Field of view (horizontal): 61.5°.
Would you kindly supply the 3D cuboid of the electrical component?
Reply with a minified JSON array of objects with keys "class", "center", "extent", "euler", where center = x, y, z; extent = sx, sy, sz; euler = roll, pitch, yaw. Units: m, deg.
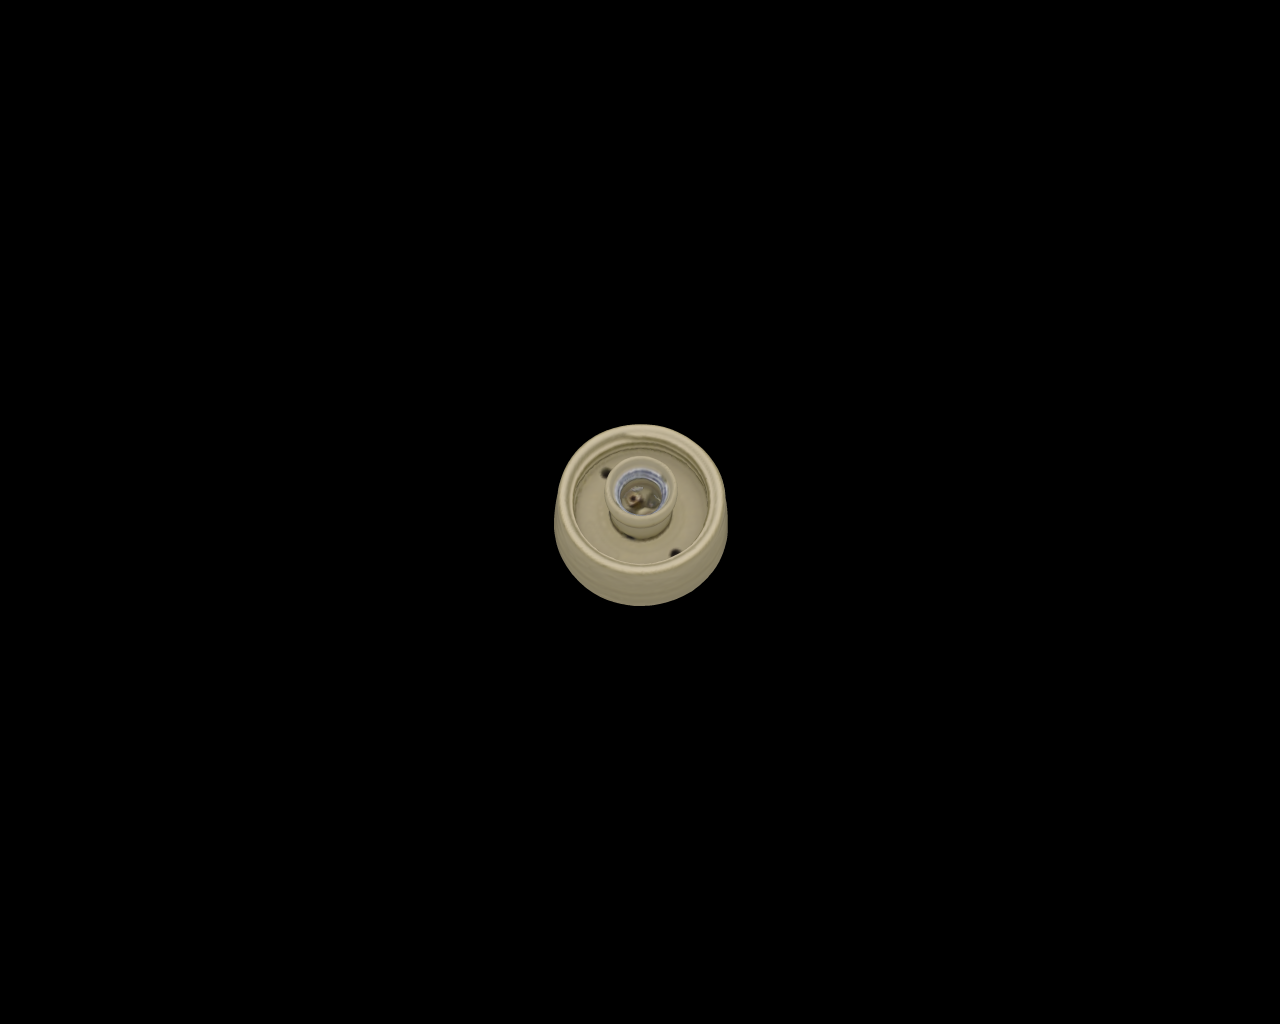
[{"class":"electrical component","center":[0.001,-0.003,0.650],"extent":[0.108,0.108,0.060],"euler":[0,-24,0]}]
